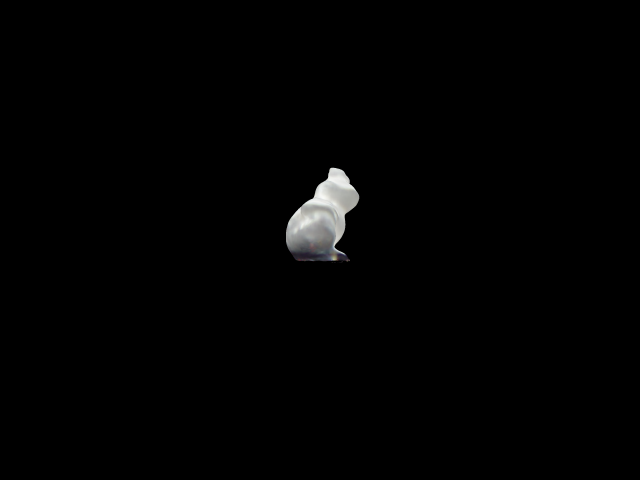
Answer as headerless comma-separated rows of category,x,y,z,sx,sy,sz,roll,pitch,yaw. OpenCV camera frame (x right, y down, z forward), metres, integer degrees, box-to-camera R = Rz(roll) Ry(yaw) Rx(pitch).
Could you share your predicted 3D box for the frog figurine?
frog figurine,0.003,-0.043,0.850,0.122,0.160,0.137,-2,-6,14
